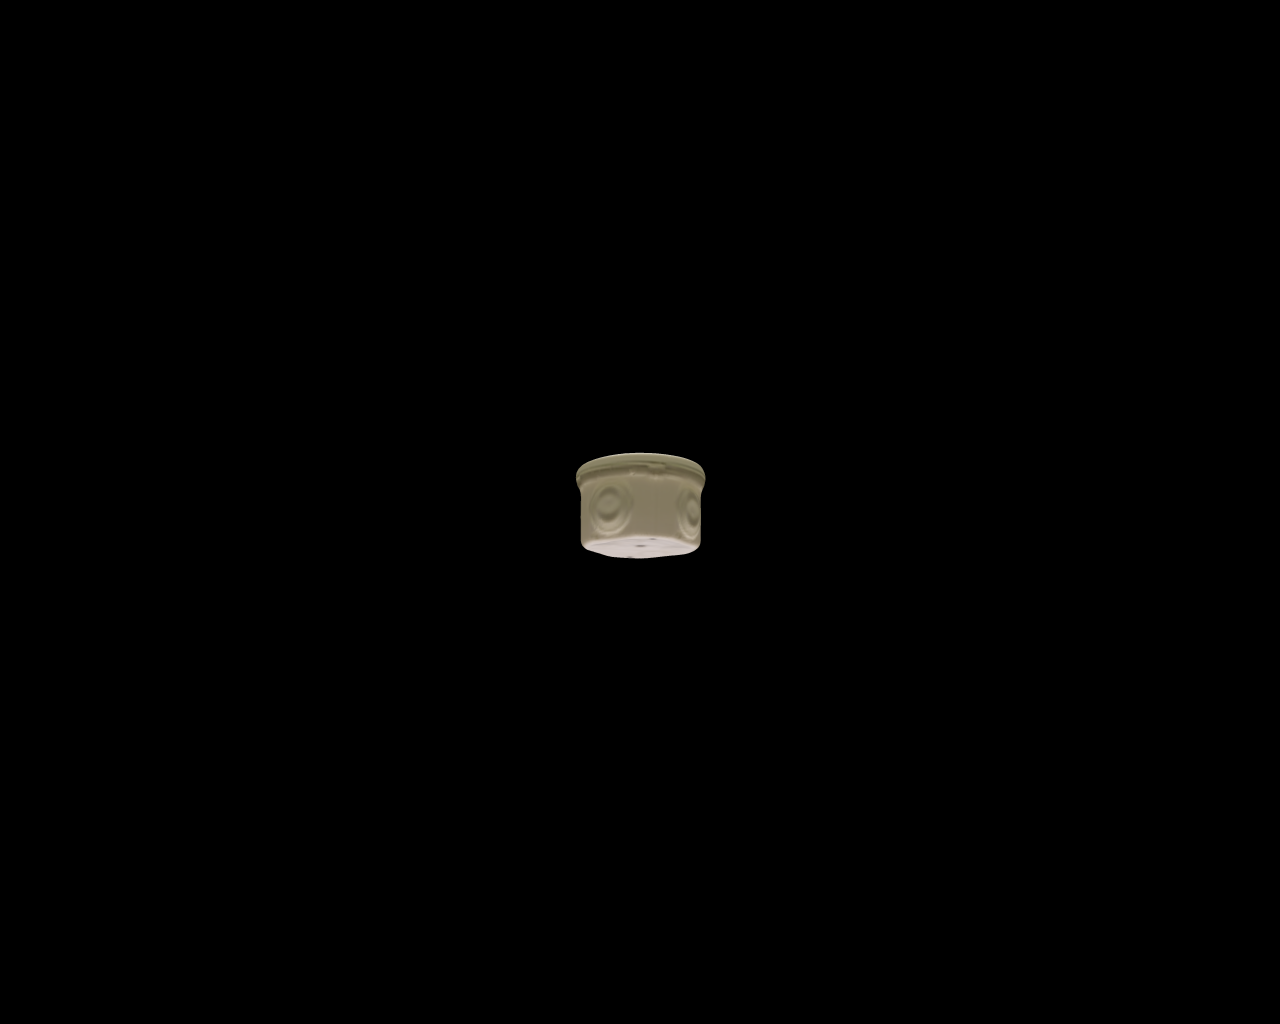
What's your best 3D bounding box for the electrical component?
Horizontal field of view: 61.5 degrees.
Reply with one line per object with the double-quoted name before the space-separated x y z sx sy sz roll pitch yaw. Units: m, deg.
"electrical component" 0.001 -0.003 0.650 0.080 0.051 0.080 0 -14 0
